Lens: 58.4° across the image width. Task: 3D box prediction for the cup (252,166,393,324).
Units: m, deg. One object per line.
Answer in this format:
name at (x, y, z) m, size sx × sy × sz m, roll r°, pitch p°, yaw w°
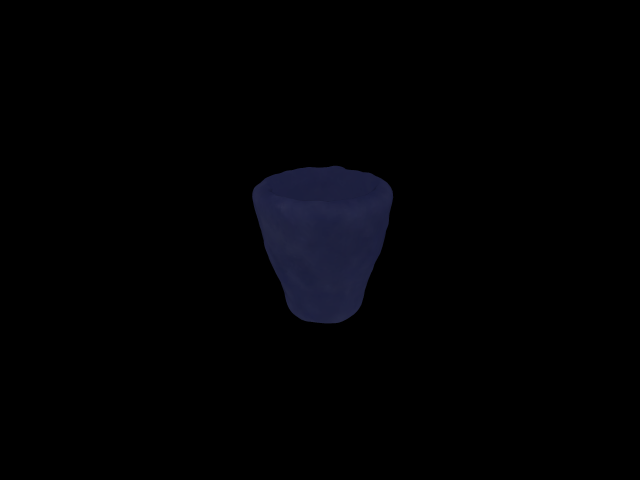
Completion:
cup at (0.004, 0.001, 0.400) m, size 0.091 × 0.095 × 0.118 m, roll 3°, pitch 22°, yaw 7°
